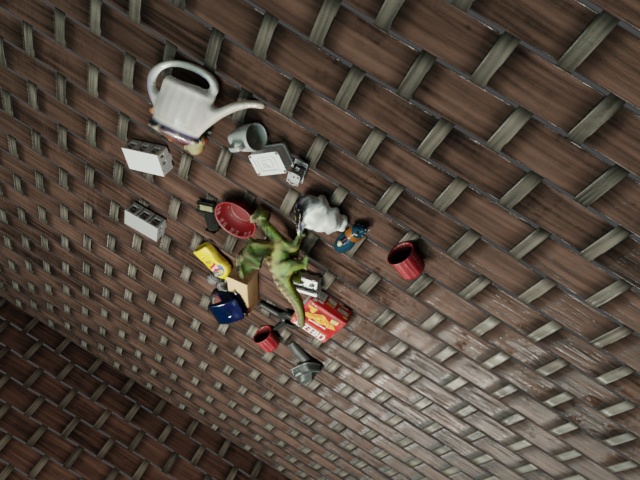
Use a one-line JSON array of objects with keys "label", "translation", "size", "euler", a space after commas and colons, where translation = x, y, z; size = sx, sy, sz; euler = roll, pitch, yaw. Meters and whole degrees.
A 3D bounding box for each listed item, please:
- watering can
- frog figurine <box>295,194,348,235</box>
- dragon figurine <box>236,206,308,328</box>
[{"label": "watering can", "translation": [-0.345, -0.369, 1.460], "size": [0.348, 0.105, 0.222], "euler": [25, 102, 5]}, {"label": "frog figurine", "translation": [0.005, -0.080, 1.587], "size": [0.160, 0.125, 0.134], "euler": [-6, 127, -12]}, {"label": "dragon figurine", "translation": [-0.160, 0.083, 1.681], "size": [0.243, 0.415, 0.121], "euler": [3, 164, -25]}]
